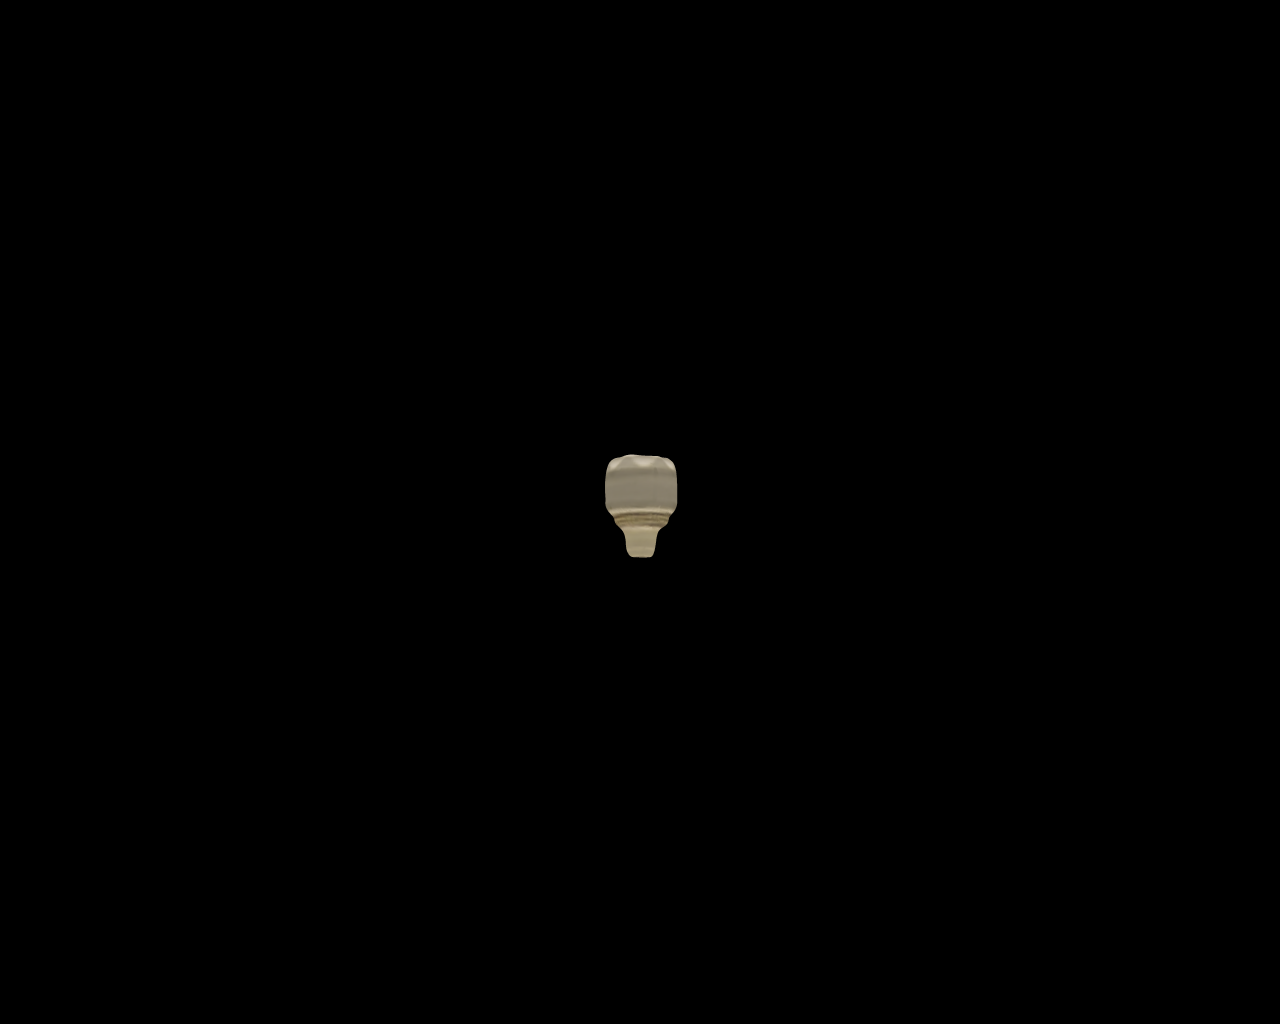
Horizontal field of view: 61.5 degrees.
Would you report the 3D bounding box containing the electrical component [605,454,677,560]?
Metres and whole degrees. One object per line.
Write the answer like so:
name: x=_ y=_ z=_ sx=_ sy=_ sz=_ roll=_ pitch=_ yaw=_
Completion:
electrical component: x=0.001 y=-0.003 z=0.650 sx=0.043 sy=0.062 sz=0.043 roll=0 pitch=-7 yaw=0
